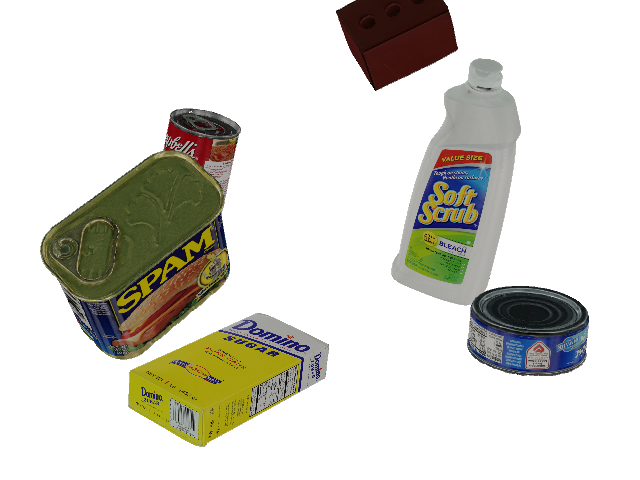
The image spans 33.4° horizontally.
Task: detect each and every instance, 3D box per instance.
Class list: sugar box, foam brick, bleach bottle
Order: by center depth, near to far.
[{"bbox_3d":[0.062,-0.167,0.848,0.078,0.053,0.051,-27,-34,0],"label":"foam brick"},{"bbox_3d":[-0.081,0.123,0.985,0.093,0.048,0.175,22,30,32],"label":"sugar box"},{"bbox_3d":[0.134,-0.060,1.040,0.103,0.251,0.068,21,38,21],"label":"bleach bottle"}]

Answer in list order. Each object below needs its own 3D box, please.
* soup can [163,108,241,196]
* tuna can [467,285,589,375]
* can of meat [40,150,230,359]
[{"bbox_3d":[-0.120,-0.067,1.020,0.068,0.102,0.068,13,24,-6],"label":"soup can"},{"bbox_3d":[0.150,0.064,0.773,0.086,0.034,0.086,0,21,0],"label":"tuna can"},{"bbox_3d":[-0.101,0.011,0.613,0.102,0.057,0.084,-40,-24,-20],"label":"can of meat"}]
